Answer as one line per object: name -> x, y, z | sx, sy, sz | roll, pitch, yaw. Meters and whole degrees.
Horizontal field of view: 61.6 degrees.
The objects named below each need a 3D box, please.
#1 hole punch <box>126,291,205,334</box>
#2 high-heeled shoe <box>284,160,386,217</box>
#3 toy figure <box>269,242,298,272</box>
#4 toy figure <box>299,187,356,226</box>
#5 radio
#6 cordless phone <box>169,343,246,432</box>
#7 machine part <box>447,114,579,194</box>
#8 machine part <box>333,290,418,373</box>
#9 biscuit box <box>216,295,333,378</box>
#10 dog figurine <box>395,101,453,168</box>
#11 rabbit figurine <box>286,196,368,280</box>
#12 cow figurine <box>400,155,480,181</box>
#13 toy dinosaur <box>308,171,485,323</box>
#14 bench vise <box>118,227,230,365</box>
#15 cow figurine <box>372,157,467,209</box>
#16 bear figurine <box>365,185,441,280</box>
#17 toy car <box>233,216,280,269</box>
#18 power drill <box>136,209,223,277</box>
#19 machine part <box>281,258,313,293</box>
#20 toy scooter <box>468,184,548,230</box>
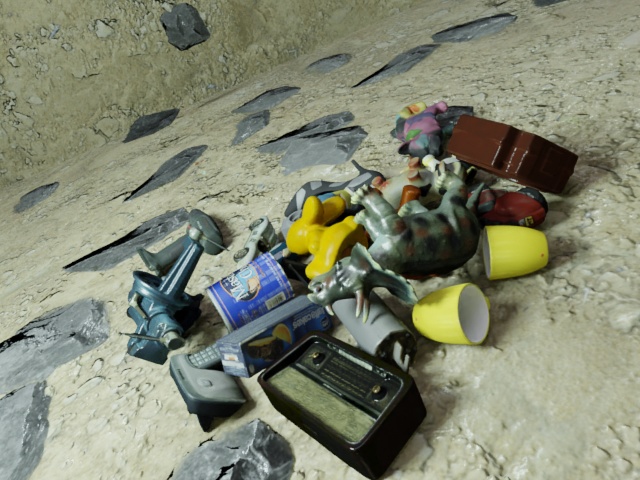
hole punch -> -0.312, 0.161, 1.092 | 0.116, 0.092, 0.142 | 25, 48, 22
high-heeled shoe -> 0.040, -0.091, 1.281 | 0.249, 0.086, 0.145 | -37, 59, 8
toy figure -> -0.059, 0.019, 1.150 | 0.154, 0.057, 0.064 | -45, 23, -30
toy figure -> 0.024, -0.067, 1.170 | 0.089, 0.082, 0.180 | 0, 18, 41
radio -> 0.028, 0.219, 0.760 | 0.131, 0.073, 0.230 | -39, 34, -26
cordless phone -> -0.144, 0.210, 0.887 | 0.184, 0.088, 0.147 | -29, 30, -18
machine part -> 0.361, -0.161, 1.026 | 0.201, 0.087, 0.202 | 14, 15, -31
machine part -> 0.083, 0.133, 0.858 | 0.079, 0.079, 0.243 | -28, 31, -9
biscuit box -> -0.068, 0.152, 0.878 | 0.063, 0.059, 0.202 | -5, 13, 44
dog figurine -> 0.237, -0.249, 1.338 | 0.192, 0.108, 0.219 | 7, 44, 40
rabbit figurine -> -0.002, -0.003, 1.018 | 0.122, 0.162, 0.173 | -5, 15, -40
cow figurine -> 0.262, -0.142, 1.189 | 0.167, 0.068, 0.098 | -22, 36, 4
toy dinosaur -> 0.172, -0.001, 0.854 | 0.405, 0.131, 0.192 | -16, 65, -25
bench vise -> -0.271, 0.091, 0.964 | 0.240, 0.128, 0.224 | -60, 26, -1
cow figurine -> 0.215, -0.104, 1.120 | 0.195, 0.127, 0.085 | -25, 36, 30
bear figurine -> 0.152, -0.012, 0.995 | 0.120, 0.131, 0.196 | -4, 23, -6
toy car -> -0.135, 0.021, 1.187 | 0.056, 0.073, 0.202 | -14, 31, 22
power drill -> -0.355, 0.006, 1.370 | 0.207, 0.085, 0.232 | -28, 32, -23
machine part -> -0.020, 0.080, 1.017 | 0.039, 0.084, 0.139 | -56, 36, 12
toy scooter -> 0.313, -0.045, 0.988 | 0.135, 0.075, 0.184 | -37, 29, -21
